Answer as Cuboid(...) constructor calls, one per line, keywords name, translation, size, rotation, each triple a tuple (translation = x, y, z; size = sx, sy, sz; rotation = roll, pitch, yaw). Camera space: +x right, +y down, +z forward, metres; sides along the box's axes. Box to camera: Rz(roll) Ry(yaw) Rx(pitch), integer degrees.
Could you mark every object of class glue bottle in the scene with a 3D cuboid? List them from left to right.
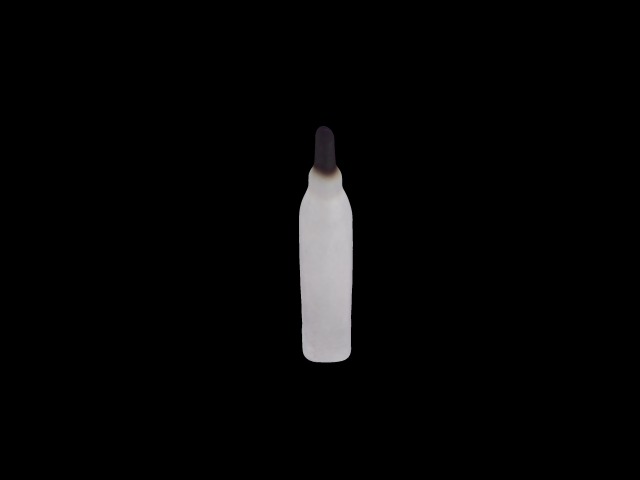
Cuboid(name="glue bottle", translation=(0.004, 0.001, 0.400), size=(0.037, 0.173, 0.078), rotation=(-2, 36, -2))
